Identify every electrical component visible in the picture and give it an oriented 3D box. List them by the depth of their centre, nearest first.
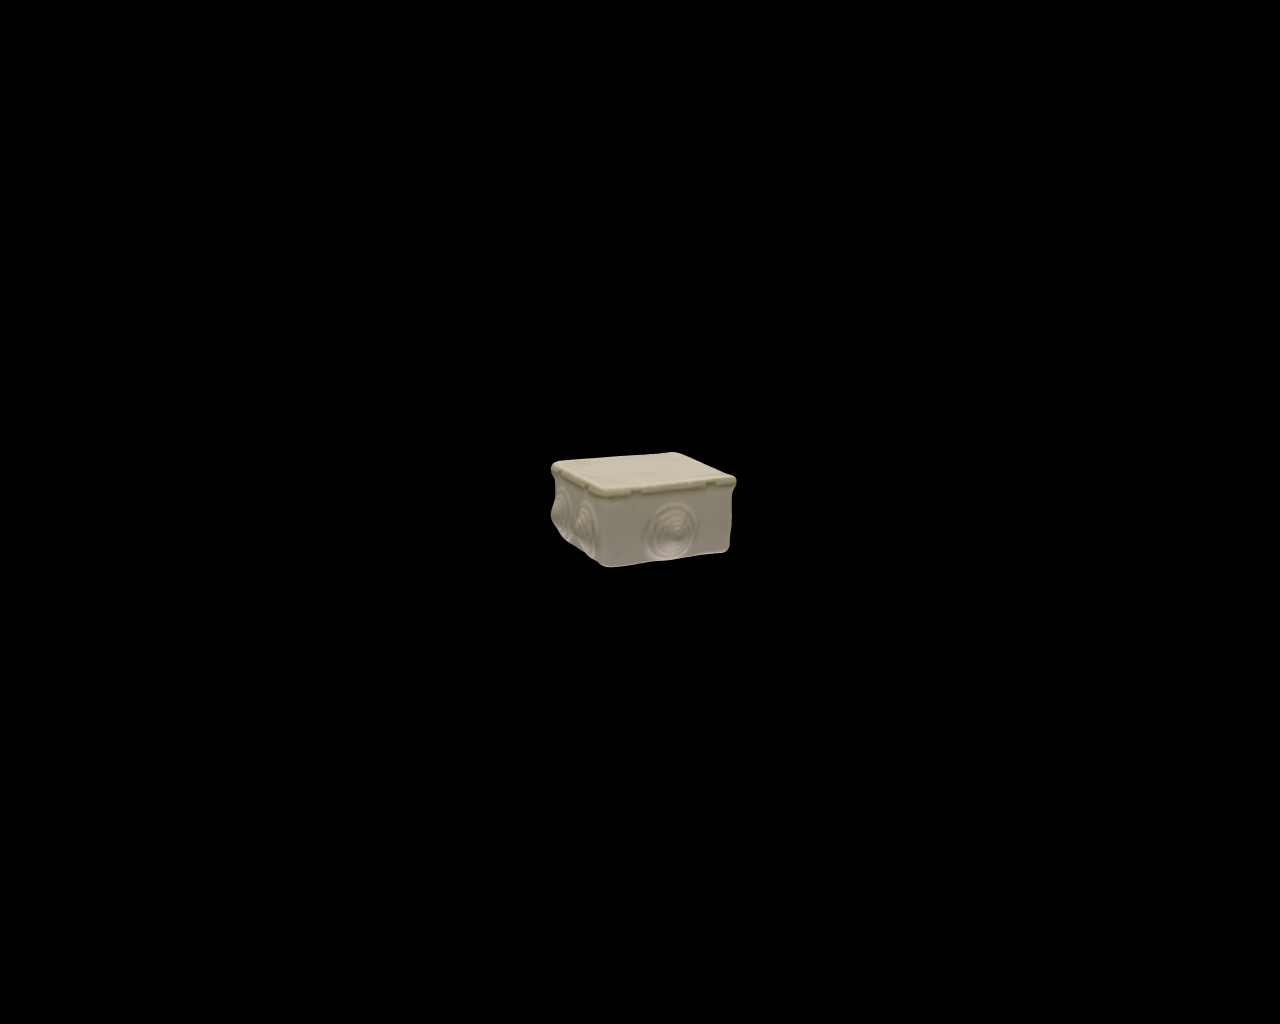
[{"bbox_3d":[0.001,-0.003,0.650,0.100,0.048,0.100,-6,15,-23],"label":"electrical component"}]
